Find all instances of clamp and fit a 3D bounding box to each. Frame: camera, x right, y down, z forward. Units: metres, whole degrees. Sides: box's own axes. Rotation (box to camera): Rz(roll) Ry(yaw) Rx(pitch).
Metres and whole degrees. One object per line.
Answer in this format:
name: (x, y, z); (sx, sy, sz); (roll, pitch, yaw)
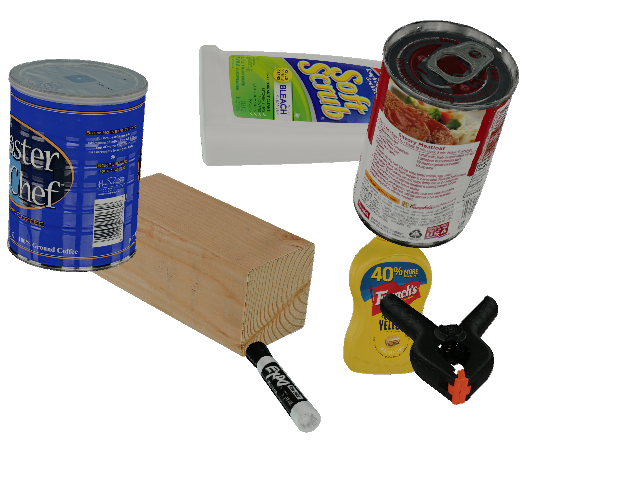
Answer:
clamp: (0.133, 0.098, 1.036); (0.120, 0.039, 0.171); (-8, 30, -8)

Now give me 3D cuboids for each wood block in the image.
wood block: (-0.116, 0.018, 1.008); (0.206, 0.090, 0.090); (25, 30, 33)

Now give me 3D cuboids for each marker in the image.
marker: (-0.032, 0.111, 0.831); (0.020, 0.020, 0.121); (0, 21, -25)

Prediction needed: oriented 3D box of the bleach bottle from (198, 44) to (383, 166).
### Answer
bleach bottle: (0.025, -0.115, 0.896); (0.250, 0.102, 0.068); (-2, -29, -4)

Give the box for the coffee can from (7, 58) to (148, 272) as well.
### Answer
coffee can: (-0.190, -0.060, 0.830); (0.103, 0.140, 0.103); (6, 23, -3)

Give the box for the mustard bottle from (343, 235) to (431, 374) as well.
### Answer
mustard bottle: (0.080, 0.057, 1.237); (0.096, 0.192, 0.058); (0, 14, -11)

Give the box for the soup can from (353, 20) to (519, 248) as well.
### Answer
soup can: (0.057, -0.053, 0.558); (0.068, 0.068, 0.102); (0, -42, -10)
